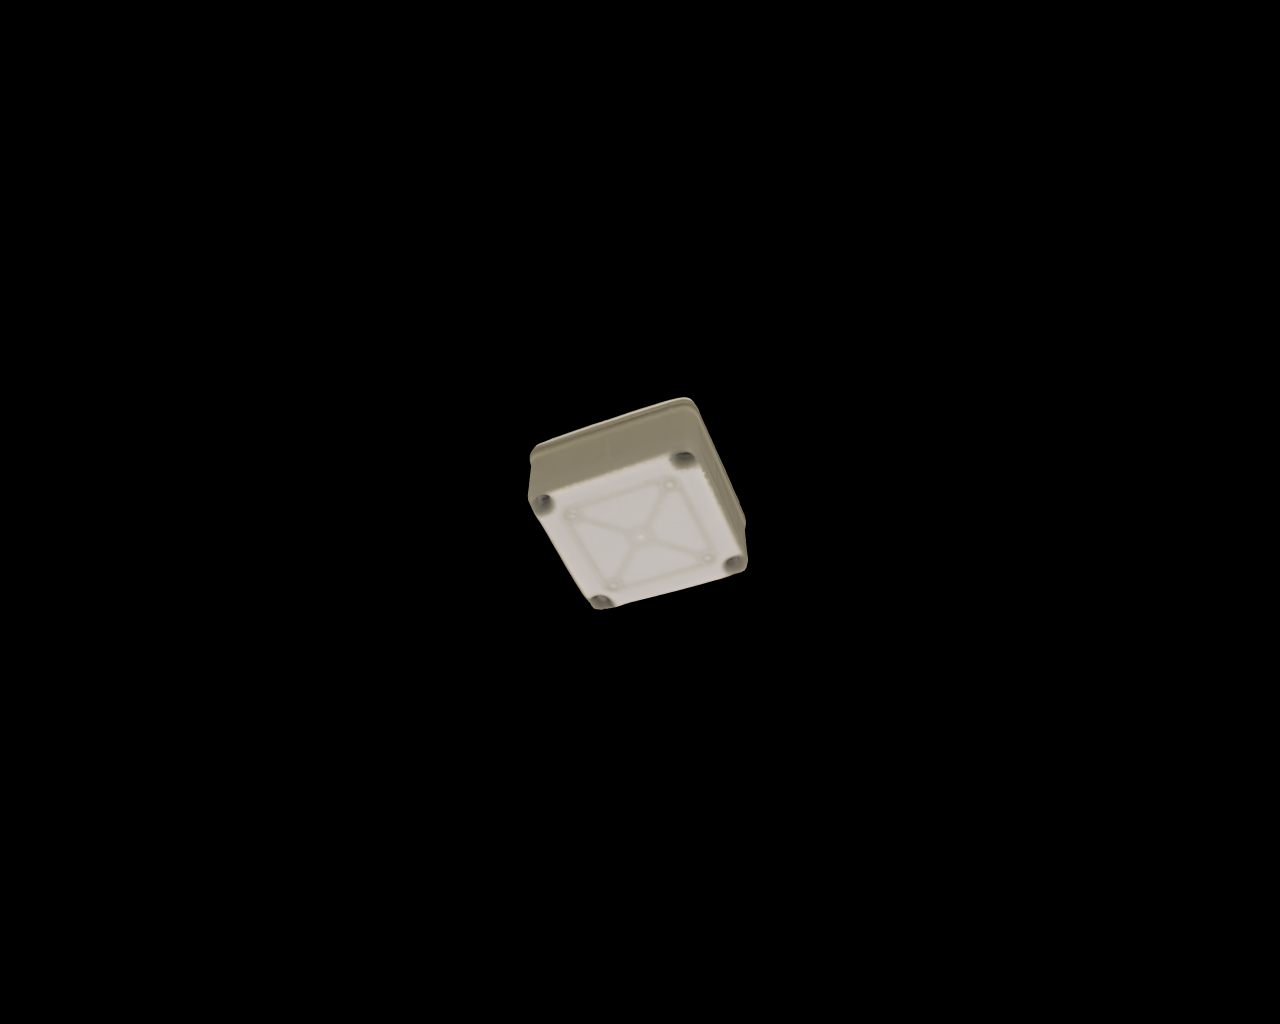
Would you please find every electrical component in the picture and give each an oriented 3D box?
[{"bbox_3d":[0.001,-0.003,0.650,0.109,0.108,0.056,-17,39,14],"label":"electrical component"}]
